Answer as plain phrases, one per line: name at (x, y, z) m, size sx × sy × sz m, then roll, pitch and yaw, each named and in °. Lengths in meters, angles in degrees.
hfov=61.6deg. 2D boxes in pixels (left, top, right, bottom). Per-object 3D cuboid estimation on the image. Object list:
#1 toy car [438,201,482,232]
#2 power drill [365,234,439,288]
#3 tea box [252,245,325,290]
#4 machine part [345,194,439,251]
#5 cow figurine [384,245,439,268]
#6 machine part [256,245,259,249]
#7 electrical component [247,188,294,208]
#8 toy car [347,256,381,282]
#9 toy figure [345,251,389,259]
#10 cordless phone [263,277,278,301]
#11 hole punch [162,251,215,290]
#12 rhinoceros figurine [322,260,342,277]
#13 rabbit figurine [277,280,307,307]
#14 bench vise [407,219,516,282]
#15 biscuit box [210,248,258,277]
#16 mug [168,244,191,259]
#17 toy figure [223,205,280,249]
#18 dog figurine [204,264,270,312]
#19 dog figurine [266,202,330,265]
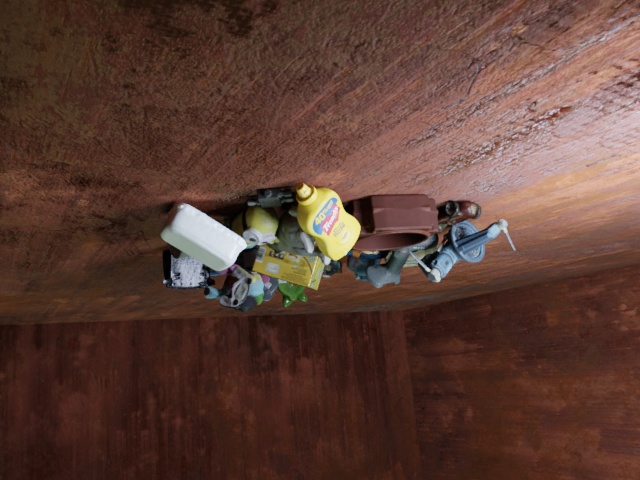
toy car at (0.294, -0.048, 1.297) m, size 0.089 × 0.053 × 0.202 m, roll 0°, pitch 165°, yaw -36°
power drill at (0.197, 0.036, 1.449) m, size 0.232 × 0.086 × 0.207 m, roll -7°, pitch 137°, yaw -33°
tea box at (-0.078, 0.060, 1.389) m, size 0.170 × 0.098 × 0.068 m, roll 16°, pitch 175°, yaw 22°
machine part at (0.152, -0.034, 1.221) m, size 0.201 × 0.087 × 0.201 m, roll -1°, pitch 167°, yaw -14°
cow figurine at (0.292, 0.043, 1.634) m, size 0.195 × 0.085 × 0.127 m, roll -6°, pitch 173°, yaw 4°
machine part at (-0.221, 0.014, 1.343) m, size 0.139 × 0.039 × 0.084 m, roll -12°, pitch -169°, yaw 8°
electrical component at (-0.099, -0.082, 1.046) m, size 0.094 × 0.021 × 0.063 m, roll -5°, pitch 167°, yaw 2°
toy car at (0.136, 0.070, 1.671) m, size 0.103 × 0.109 × 0.161 m, roll 16°, pitch -179°, yaw 6°
toy figure at (0.118, 0.025, 1.532) m, size 0.154 × 0.058 × 0.064 m, roll 4°, pitch 159°, yaw -17°
cordless phone at (-0.205, 0.125, 1.694) m, size 0.146 × 0.088 × 0.184 m, roll 35°, pitch 169°, yaw -4°
hole punch at (-0.361, 0.075, 1.441) m, size 0.142 × 0.115 × 0.092 m, roll 4°, pitch 172°, yaw -34°
rhinoceros figurine at (0.012, 0.077, 1.675) m, size 0.112 × 0.073 × 0.190 m, roll -12°, pitch 166°, yaw 21°
rabbit figurine at (-0.089, 0.135, 1.775) m, size 0.121 × 0.159 × 0.170 m, roll -14°, pitch -177°, yaw -5°
bench vise at (0.364, 0.015, 1.361) m, size 0.223 × 0.129 × 0.240 m, roll -27°, pitch 175°, yaw -41°
biscuit box at (-0.236, 0.063, 1.541) m, size 0.203 × 0.059 × 0.062 m, roll -6°, pitch 167°, yaw 5°
mug at (-0.282, 0.001, 1.209) m, size 0.107 × 0.081 × 0.109 m, roll -7°, pitch 164°, yaw -34°
toy figure at (-0.154, -0.026, 1.145) m, size 0.082 × 0.089 × 0.180 m, roll -13°, pitch -179°, yaw -31°
dog figurine at (-0.192, 0.131, 1.451) m, size 0.192 × 0.108 × 0.219 m, roll 17°, pitch 178°, yaw 30°
dog figurine at (-0.073, -0.028, 1.166) m, size 0.191 × 0.121 × 0.172 m, roll 6°, pitch 142°, yaw 35°
